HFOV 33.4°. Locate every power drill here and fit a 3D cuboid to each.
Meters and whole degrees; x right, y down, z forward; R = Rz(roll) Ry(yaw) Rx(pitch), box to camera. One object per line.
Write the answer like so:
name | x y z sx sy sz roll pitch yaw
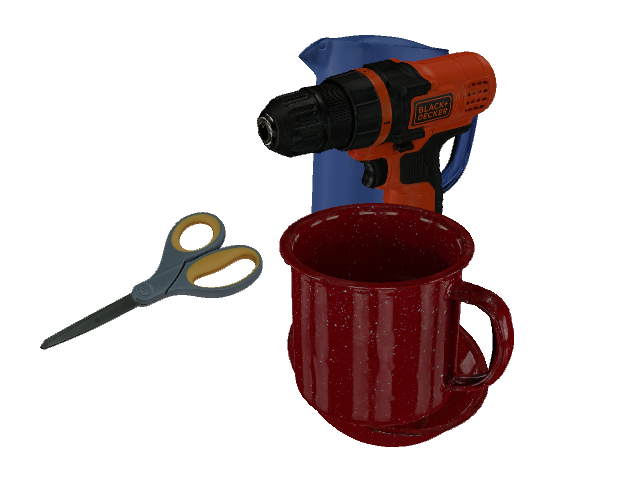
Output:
power drill | 0.036 -0.033 0.742 0.184 0.188 0.057 -16 38 -29

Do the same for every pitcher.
pitcher | 0.063 -0.086 1.092 0.149 0.243 0.144 13 14 32

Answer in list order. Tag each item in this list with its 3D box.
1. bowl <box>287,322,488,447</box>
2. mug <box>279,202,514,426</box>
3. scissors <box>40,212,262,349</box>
bowl | 0.049 0.110 0.848 0.162 0.055 0.162 8 37 -7
mug | 0.038 0.039 0.519 0.117 0.081 0.093 12 28 26
scissors | -0.149 0.029 0.914 0.201 0.096 0.016 -14 -34 -19
